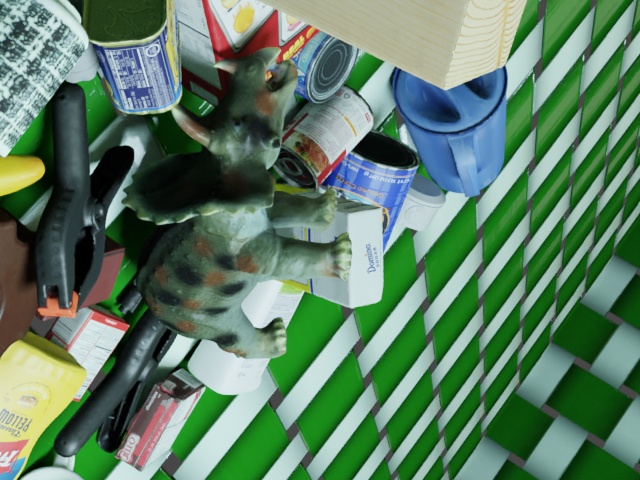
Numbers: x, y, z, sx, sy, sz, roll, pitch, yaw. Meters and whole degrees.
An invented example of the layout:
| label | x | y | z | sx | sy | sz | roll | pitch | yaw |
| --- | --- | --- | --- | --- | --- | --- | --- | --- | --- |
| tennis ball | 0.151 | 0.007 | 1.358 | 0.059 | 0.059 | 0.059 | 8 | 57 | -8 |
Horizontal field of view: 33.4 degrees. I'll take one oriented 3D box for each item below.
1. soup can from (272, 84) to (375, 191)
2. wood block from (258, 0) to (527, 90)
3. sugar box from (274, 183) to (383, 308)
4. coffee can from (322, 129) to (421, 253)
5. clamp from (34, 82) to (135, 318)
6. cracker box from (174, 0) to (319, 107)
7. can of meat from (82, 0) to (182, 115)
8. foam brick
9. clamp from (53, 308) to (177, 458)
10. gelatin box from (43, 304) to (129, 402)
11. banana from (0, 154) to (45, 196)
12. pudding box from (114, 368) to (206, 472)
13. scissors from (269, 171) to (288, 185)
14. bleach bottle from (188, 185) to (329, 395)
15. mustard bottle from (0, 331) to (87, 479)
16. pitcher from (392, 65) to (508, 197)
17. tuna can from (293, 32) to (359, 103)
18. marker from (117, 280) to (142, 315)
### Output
| label | x | y | z | sx | sy | sz | roll | pitch | yaw |
| --- | --- | --- | --- | --- | --- | --- | --- | --- | --- |
| soup can | 0.001 | -0.108 | 1.109 | 0.102 | 0.069 | 0.068 | -49 | 155 | -21 |
| wood block | 0.029 | -0.189 | 0.708 | 0.090 | 0.206 | 0.091 | -27 | 140 | -50 |
| sugar box | -0.007 | 0.001 | 1.041 | 0.048 | 0.177 | 0.093 | -11 | 107 | -36 |
| coffee can | 0.044 | -0.046 | 1.228 | 0.102 | 0.103 | 0.140 | -22 | 138 | -54 |
| clamp | -0.185 | -0.030 | 0.804 | 0.120 | 0.039 | 0.171 | 59 | 32 | -55 |
| cracker box | -0.056 | -0.229 | 0.841 | 0.164 | 0.072 | 0.214 | -48 | 154 | -24 |
| can of meat | -0.130 | -0.152 | 0.759 | 0.084 | 0.057 | 0.102 | 84 | 1 | -59 |
| foam brick | -0.209 | 0.023 | 0.874 | 0.078 | 0.053 | 0.051 | -20 | 136 | -54 |
| clamp | -0.184 | 0.129 | 1.066 | 0.210 | 0.036 | 0.164 | -59 | 173 | -13 |
| gelatin box | -0.223 | 0.100 | 0.971 | 0.089 | 0.030 | 0.073 | -55 | 158 | -2 |
| banana | -0.260 | -0.040 | 0.685 | 0.197 | 0.070 | 0.037 | -2 | 80 | -68 |
| pudding box | -0.170 | 0.191 | 1.146 | 0.090 | 0.039 | 0.113 | -59 | 173 | 5 |
| scissors | -0.082 | 0.012 | 1.160 | 0.096 | 0.016 | 0.202 | -17 | 134 | -57 |
| bleach bottle | -0.051 | 0.052 | 1.189 | 0.251 | 0.068 | 0.102 | -59 | 160 | 11 |
| mustard bottle | -0.284 | 0.167 | 0.888 | 0.191 | 0.058 | 0.096 | -56 | 137 | -1 |
| pitcher | 0.173 | -0.137 | 1.331 | 0.149 | 0.145 | 0.242 | -55 | 160 | -8 |
| tuna can | 0.002 | -0.181 | 1.064 | 0.086 | 0.034 | 0.086 | -43 | 153 | -29 |
| marker | -0.154 | 0.020 | 1.023 | 0.121 | 0.020 | 0.020 | -54 | 157 | -9 |
